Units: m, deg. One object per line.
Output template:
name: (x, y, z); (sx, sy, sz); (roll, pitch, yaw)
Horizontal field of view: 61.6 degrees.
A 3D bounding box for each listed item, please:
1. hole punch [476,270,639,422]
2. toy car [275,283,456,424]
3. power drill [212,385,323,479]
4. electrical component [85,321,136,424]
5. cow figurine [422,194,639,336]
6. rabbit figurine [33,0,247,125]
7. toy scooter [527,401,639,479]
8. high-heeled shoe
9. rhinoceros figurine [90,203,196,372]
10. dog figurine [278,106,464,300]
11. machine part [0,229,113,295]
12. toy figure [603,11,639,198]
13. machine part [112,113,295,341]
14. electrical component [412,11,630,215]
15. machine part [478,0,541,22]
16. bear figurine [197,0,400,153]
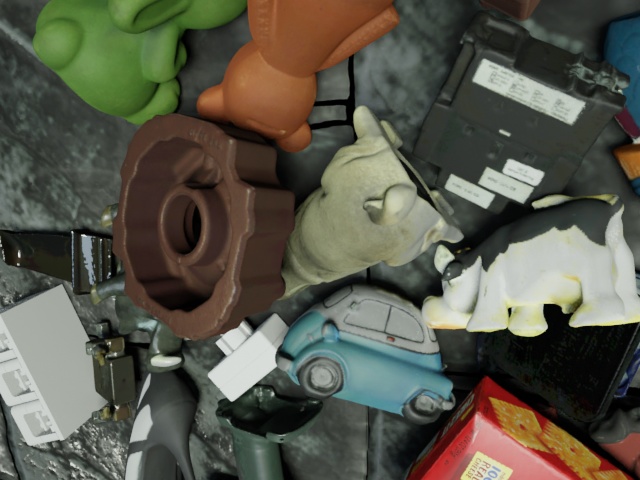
hole punch: (0.207, 0.066, 0.437); (0.116, 0.092, 0.142); (34, 119, 44)
toy car: (0.046, 0.091, 0.480); (0.162, 0.109, 0.103); (15, 92, 4)
power drill: (-0.033, 0.263, 0.552); (0.232, 0.086, 0.207); (7, 111, 32)
electrical component: (-0.235, 0.149, 0.594); (0.078, 0.045, 0.102); (13, 105, 45)
cow figurine: (0.141, 0.022, 0.399); (0.167, 0.068, 0.098); (-15, 73, 50)
rabbit figurine: (-0.140, -0.194, 0.439); (0.170, 0.159, 0.121); (-30, 86, 7)
toy scooter: (0.250, 0.183, 0.458); (0.184, 0.075, 0.135); (-30, 94, 28)
high-heeled shoe: (-0.203, 0.252, 0.630); (0.248, 0.086, 0.145); (-49, 58, 37)
rhinoceros figurine: (-0.165, 0.041, 0.548); (0.112, 0.073, 0.190); (7, 105, 2)
dog figurine: (0.002, 0.001, 0.432); (0.190, 0.172, 0.121); (-36, 82, 16)
machine part: (-0.289, 0.019, 0.596); (0.139, 0.039, 0.084); (11, 114, 12)
toy figure: (0.244, -0.086, 0.388); (0.064, 0.058, 0.154); (-9, 108, 29)
machine part: (-0.097, -0.013, 0.427); (0.180, 0.056, 0.179); (2, 94, 38)
electrical component: (0.137, -0.082, 0.400); (0.115, 0.058, 0.134); (30, 143, 9)
machine part: (0.138, -0.238, 0.296); (0.087, 0.201, 0.201); (33, 113, 8)
bear figurine: (-0.017, -0.170, 0.428); (0.120, 0.132, 0.196); (14, 148, -22)
